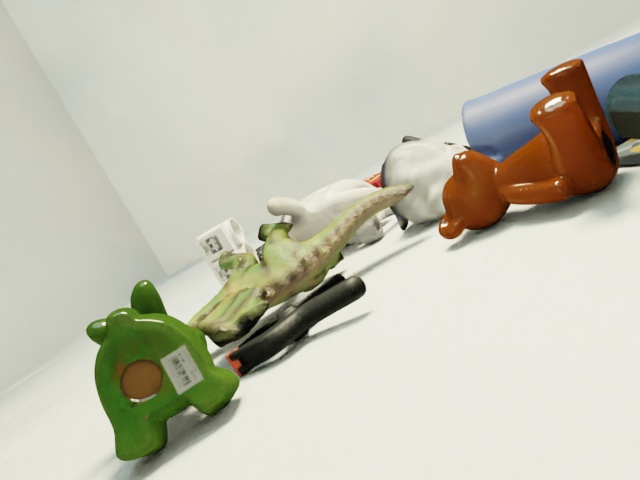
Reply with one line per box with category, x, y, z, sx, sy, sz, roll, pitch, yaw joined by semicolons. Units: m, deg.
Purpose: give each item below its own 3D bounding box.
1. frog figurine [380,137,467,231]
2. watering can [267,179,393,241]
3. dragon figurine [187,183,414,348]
frog figurine;0.176;-0.094;0.764;0.158;0.121;0.141;-15;46;32
watering can;0.003;-0.046;0.919;0.349;0.105;0.221;-6;-12;-41
dragon figurine;-0.060;0.061;0.675;0.406;0.121;0.247;-33;14;24
